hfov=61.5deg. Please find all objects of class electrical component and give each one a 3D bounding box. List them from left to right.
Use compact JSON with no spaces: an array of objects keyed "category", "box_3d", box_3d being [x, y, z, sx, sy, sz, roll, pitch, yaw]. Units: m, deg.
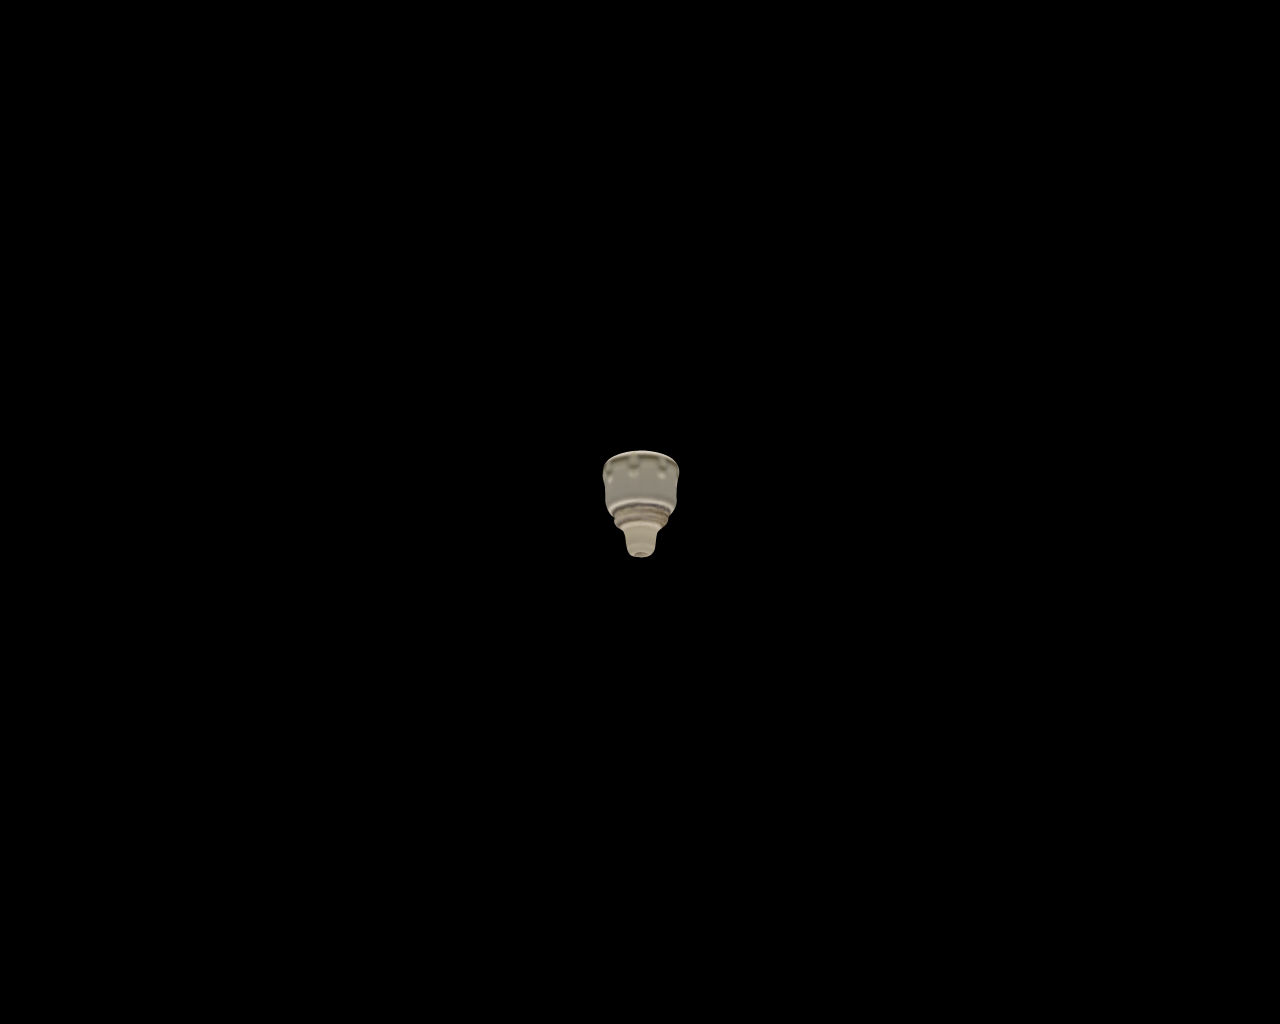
[{"category":"electrical component","box_3d":[0.001,-0.003,0.650,0.048,0.062,0.048,0,-18,0]}]
